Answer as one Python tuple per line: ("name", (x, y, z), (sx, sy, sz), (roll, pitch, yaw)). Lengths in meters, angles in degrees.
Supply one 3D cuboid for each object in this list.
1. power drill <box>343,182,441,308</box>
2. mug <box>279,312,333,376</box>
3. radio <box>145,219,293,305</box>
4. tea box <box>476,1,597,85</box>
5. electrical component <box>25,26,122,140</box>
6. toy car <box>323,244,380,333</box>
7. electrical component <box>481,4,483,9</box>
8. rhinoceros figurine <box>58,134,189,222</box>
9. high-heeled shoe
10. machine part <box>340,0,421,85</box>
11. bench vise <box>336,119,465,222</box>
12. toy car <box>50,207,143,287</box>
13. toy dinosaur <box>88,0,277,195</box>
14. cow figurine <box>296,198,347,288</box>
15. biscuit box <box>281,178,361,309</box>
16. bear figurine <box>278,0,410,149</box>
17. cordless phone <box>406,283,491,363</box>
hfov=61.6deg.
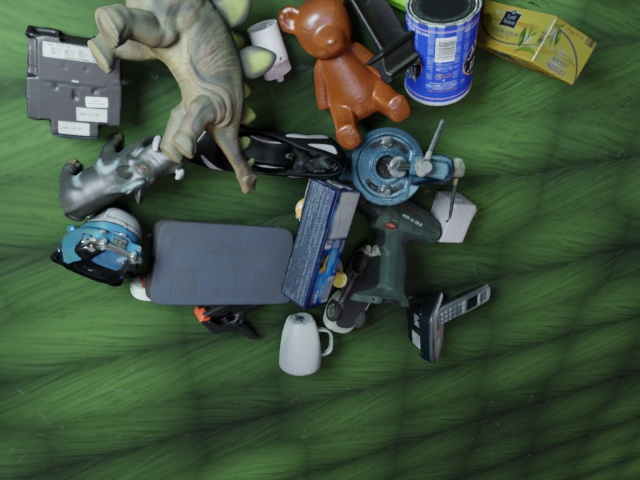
("power drill", (0.107, 0.012, 0.952), (0.232, 0.086, 0.207), (13, 78, -31))
("mug", (-0.026, 0.197, 1.049), (0.110, 0.081, 0.107), (-6, 114, -14))
("radio", (-0.158, 0.036, 0.869), (0.229, 0.073, 0.131), (3, 93, -27))
("tea box", (0.315, -0.302, 0.817), (0.098, 0.170, 0.068), (14, 114, -28))
("electrical component", (-0.315, -0.196, 0.692), (0.115, 0.058, 0.134), (3, 119, -22))
("toy car", (0.074, 0.094, 1.041), (0.073, 0.056, 0.201), (18, 111, -24))
("electrical component", (0.222, -0.358, 0.835), (0.063, 0.021, 0.094), (8, 116, -27))
("rhinoceros figurine", (-0.274, -0.093, 0.742), (0.190, 0.112, 0.073), (-25, 125, 3))
("high-heeled shoe", (-0.090, -0.119, 0.779), (0.249, 0.145, 0.086), (-9, 123, -19))
("machine part", (0.080, -0.283, 0.719), (0.084, 0.039, 0.138), (-36, 104, -20))
("bench vise", (0.142, -0.107, 0.828), (0.224, 0.241, 0.128), (12, 94, -11))
("toy car", (-0.313, 0.002, 0.785), (0.109, 0.162, 0.103), (29, 62, -30))
("toy dinosaur", (-0.176, -0.262, 0.649), (0.198, 0.105, 0.470), (-43, 122, -27))
("cow figurine", (0.000, -0.004, 0.932), (0.068, 0.098, 0.167), (-11, 111, 3))
("biscuit box", (-0.002, 0.007, 0.839), (0.059, 0.063, 0.202), (-6, 119, -48))
("bear figurine", (0.033, -0.250, 0.761), (0.120, 0.132, 0.195), (-27, 134, 6))
("cordless phone", (0.286, 0.168, 1.160), (0.184, 0.089, 0.146), (-21, 126, -15))
